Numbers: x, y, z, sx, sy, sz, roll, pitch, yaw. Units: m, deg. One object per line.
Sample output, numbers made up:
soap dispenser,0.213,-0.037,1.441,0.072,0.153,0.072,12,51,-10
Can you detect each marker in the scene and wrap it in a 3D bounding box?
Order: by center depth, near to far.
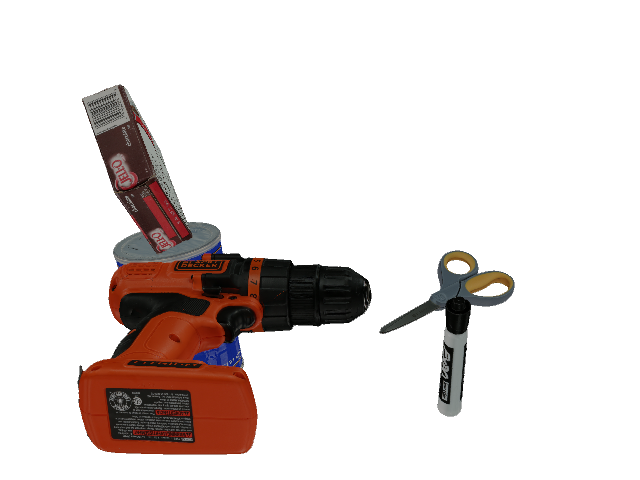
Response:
marker,0.101,0.088,0.809,0.020,0.121,0.020,-1,42,1

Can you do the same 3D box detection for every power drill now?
power drill,-0.063,0.065,0.687,0.184,0.057,0.187,-2,21,7

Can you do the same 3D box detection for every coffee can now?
coffee can,-0.136,0.065,1.032,0.103,0.140,0.103,-8,19,2

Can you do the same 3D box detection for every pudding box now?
pudding box,-0.148,-0.058,0.866,0.039,0.113,0.090,-23,-36,-1

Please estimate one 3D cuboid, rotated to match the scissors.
scissors,0.124,0.053,1.165,0.201,0.016,0.096,-9,41,-31
